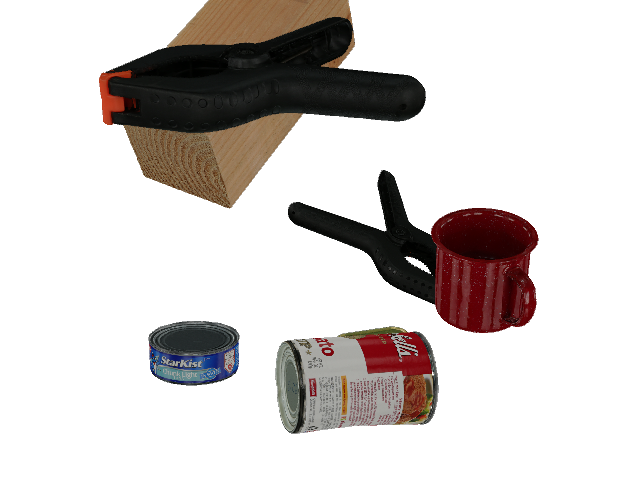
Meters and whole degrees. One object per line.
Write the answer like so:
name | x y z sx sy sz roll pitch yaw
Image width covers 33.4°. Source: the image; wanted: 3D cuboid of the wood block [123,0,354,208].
wood block | -0.063 -0.139 0.881 0.091 0.205 0.090 21 -32 25

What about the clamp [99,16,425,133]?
clamp | -0.037 -0.094 0.600 0.171 0.039 0.120 -3 25 -11

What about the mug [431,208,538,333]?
mug | 0.150 0.034 0.945 0.093 0.081 0.117 -18 35 -26

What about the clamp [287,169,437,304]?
clamp | 0.073 0.003 1.197 0.164 0.036 0.210 -16 51 -35

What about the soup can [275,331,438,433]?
soup can | 0.024 0.102 0.768 0.102 0.068 0.069 -2 1 -17

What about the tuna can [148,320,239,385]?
tuna can | -0.120 0.106 1.012 0.086 0.034 0.086 1 16 0

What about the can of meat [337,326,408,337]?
can of meat | 0.070 0.169 1.420 0.102 0.084 0.057 -6 25 -21
